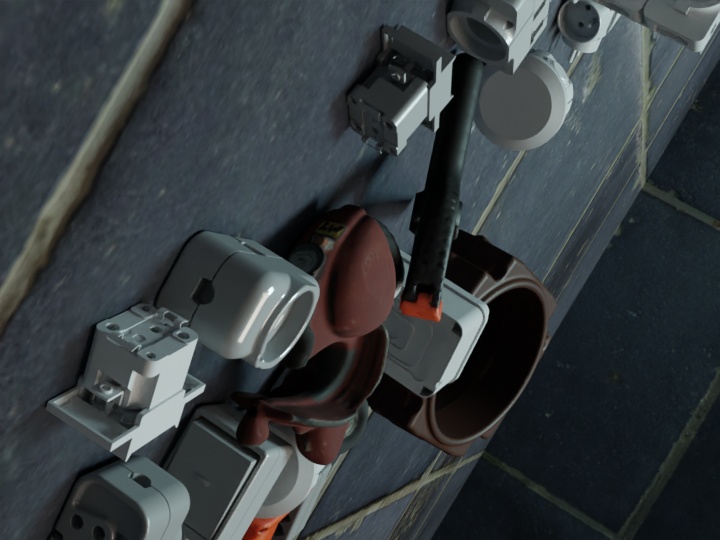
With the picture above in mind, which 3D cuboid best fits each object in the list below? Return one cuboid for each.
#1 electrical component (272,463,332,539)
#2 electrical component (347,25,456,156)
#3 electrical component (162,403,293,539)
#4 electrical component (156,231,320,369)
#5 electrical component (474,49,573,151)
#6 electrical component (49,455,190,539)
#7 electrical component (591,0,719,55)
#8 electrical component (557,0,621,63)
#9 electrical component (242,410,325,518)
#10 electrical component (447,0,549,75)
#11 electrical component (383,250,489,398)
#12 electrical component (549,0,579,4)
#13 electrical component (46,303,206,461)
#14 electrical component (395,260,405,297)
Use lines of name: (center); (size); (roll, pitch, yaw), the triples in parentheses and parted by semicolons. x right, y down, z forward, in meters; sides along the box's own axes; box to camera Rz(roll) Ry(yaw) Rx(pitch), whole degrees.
electrical component: (-0.057, 0.196, 0.992); (0.076, 0.047, 0.083); (-33, 151, -57)
electrical component: (0.025, -0.110, 0.679); (0.063, 0.042, 0.081); (-52, 163, -18)
electrical component: (-0.101, 0.146, 0.734); (0.096, 0.062, 0.061); (-60, 165, 4)
electrical component: (-0.064, 0.018, 0.611); (0.053, 0.059, 0.095); (-60, 165, 6)
electrical component: (0.135, -0.143, 0.893); (0.051, 0.080, 0.080); (-43, 159, -59)
electrical component: (-0.145, 0.161, 0.639); (0.095, 0.054, 0.059); (-63, 164, 14)
electrical component: (0.213, -0.240, 0.812); (0.089, 0.150, 0.062); (-61, 166, 10)
electrical component: (0.220, -0.237, 1.042); (0.077, 0.043, 0.079); (-43, 158, -44)
electrical component: (-0.067, 0.139, 0.795); (0.080, 0.080, 0.051); (-61, 169, 9)
electrical component: (0.097, -0.182, 0.750); (0.055, 0.050, 0.089); (-55, 164, -13)
electrical component: (0.038, 0.038, 0.866); (0.057, 0.113, 0.078); (-27, 145, -57)
electrical component: (0.132, -0.214, 0.778); (0.043, 0.062, 0.043); (-52, 163, -23)
electrical component: (-0.116, 0.055, 0.554); (0.081, 0.042, 0.063); (-33, 146, -59)
electrical component: (0.000, 0.000, 0.789); (0.055, 0.055, 0.047); (-60, 161, 4)
